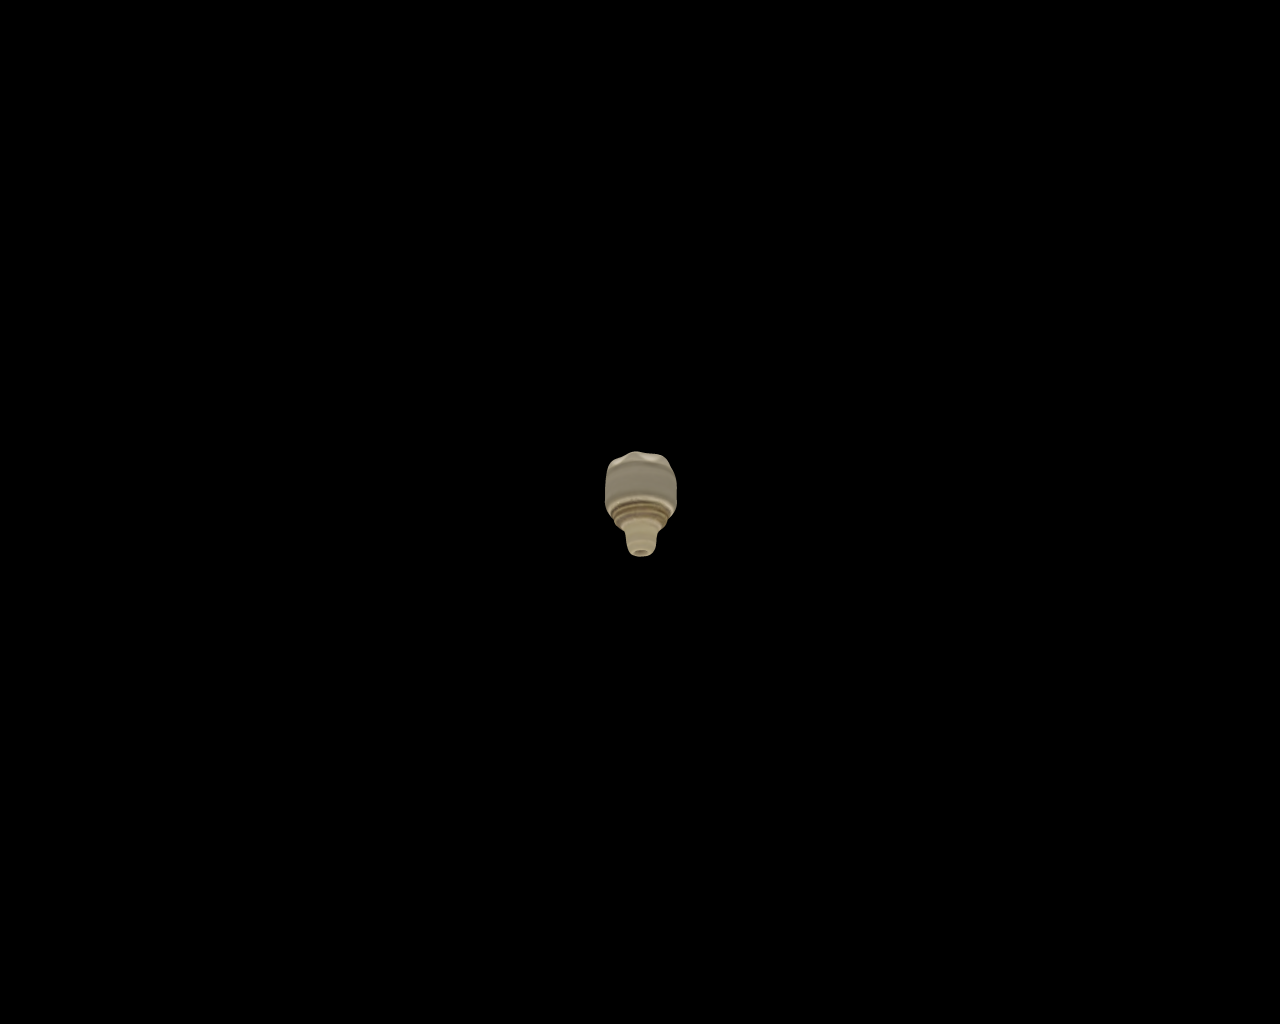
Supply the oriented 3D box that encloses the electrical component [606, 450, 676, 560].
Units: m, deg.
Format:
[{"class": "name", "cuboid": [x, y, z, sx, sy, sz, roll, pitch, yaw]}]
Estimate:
[{"class": "electrical component", "cuboid": [0.001, -0.003, 0.650, 0.043, 0.062, 0.043, 0, -25, 0]}]
